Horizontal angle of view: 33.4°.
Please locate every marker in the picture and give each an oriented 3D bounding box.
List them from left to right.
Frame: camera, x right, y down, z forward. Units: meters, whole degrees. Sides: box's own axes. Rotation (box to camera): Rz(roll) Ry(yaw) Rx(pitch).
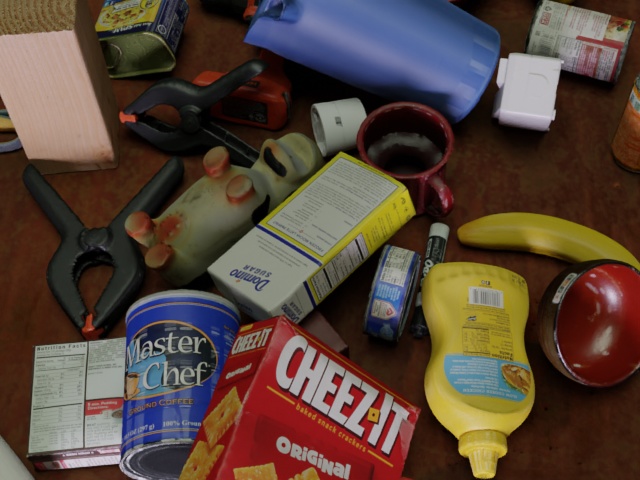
[{"bbox_3d":[0.104,0.038,1.015,0.020,0.020,0.121,10,59,9],"label":"marker"}]

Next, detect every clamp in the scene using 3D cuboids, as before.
[{"bbox_3d":[-0.227,0.002,1.045,0.164,0.036,0.210,2,58,5],"label":"clamp"},{"bbox_3d":[-0.120,-0.118,1.096,0.172,0.120,0.039,-4,16,23],"label":"clamp"}]

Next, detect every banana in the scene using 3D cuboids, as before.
[{"bbox_3d":[0.231,0.012,1.014,0.198,0.037,0.069,27,62,18],"label":"banana"}]

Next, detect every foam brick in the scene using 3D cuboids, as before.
[{"bbox_3d":[-0.017,0.094,0.967,0.051,0.053,0.078,-34,64,-17],"label":"foam brick"}]

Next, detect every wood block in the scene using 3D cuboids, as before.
[{"bbox_3d":[-0.261,-0.163,1.050,0.091,0.206,0.090,-6,58,-1],"label":"wood block"}]

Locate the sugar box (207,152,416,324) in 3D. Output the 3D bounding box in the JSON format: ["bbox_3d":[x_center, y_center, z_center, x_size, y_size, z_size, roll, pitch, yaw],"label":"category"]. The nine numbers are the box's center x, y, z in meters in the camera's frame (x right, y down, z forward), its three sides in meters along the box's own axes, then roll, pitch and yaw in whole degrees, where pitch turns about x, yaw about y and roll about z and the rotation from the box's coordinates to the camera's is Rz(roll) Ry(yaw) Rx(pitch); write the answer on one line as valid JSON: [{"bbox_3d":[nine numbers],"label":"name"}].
[{"bbox_3d":[-0.006,0.001,0.967,0.176,0.048,0.093,-43,47,-17],"label":"sugar box"}]

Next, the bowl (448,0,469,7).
[{"bbox_3d":[0.121,-0.308,1.210,0.162,0.055,0.162,-1,58,2],"label":"bowl"}]

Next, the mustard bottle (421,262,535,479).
[{"bbox_3d":[0.140,0.115,0.940,0.096,0.058,0.191,10,57,-12],"label":"mustard bottle"}]

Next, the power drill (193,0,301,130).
[{"bbox_3d":[-0.075,-0.216,1.162,0.184,0.057,0.187,13,60,11],"label":"power drill"}]

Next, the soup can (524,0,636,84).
[{"bbox_3d":[0.275,-0.211,1.134,0.102,0.068,0.068,18,60,14],"label":"soup can"}]

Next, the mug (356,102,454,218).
[{"bbox_3d":[0.090,-0.067,1.045,0.093,0.081,0.117,-35,62,-17],"label":"mug"}]

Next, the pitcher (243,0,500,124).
[{"bbox_3d":[0.055,-0.218,1.086,0.242,0.145,0.149,24,71,-10],"label":"pitcher"}]

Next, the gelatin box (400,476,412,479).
[{"bbox_3d":[0.088,0.241,0.881,0.089,0.030,0.073,16,60,12],"label":"gelatin box"}]

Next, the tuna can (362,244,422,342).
[{"bbox_3d":[0.066,0.049,0.971,0.034,0.086,0.086,15,60,9],"label":"tuna can"}]

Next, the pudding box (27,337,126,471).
[{"bbox_3d":[-0.212,0.145,0.954,0.090,0.039,0.113,-6,55,0],"label":"pudding box"}]

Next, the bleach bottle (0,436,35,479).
[{"bbox_3d":[-0.338,0.167,0.933,0.102,0.068,0.251,-35,60,-18],"label":"bleach bottle"}]

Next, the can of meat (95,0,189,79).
[{"bbox_3d":[-0.199,-0.230,1.167,0.102,0.057,0.084,-4,54,22],"label":"can of meat"}]

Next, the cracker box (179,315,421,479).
[{"bbox_3d":[-0.022,0.192,0.844,0.164,0.072,0.213,36,58,-24],"label":"cracker box"}]

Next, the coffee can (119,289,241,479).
[{"bbox_3d":[-0.119,0.128,0.921,0.103,0.103,0.140,-4,58,0],"label":"coffee can"}]

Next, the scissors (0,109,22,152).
[{"bbox_3d":[-0.403,-0.144,1.158,0.202,0.016,0.096,15,58,12],"label":"scissors"}]
